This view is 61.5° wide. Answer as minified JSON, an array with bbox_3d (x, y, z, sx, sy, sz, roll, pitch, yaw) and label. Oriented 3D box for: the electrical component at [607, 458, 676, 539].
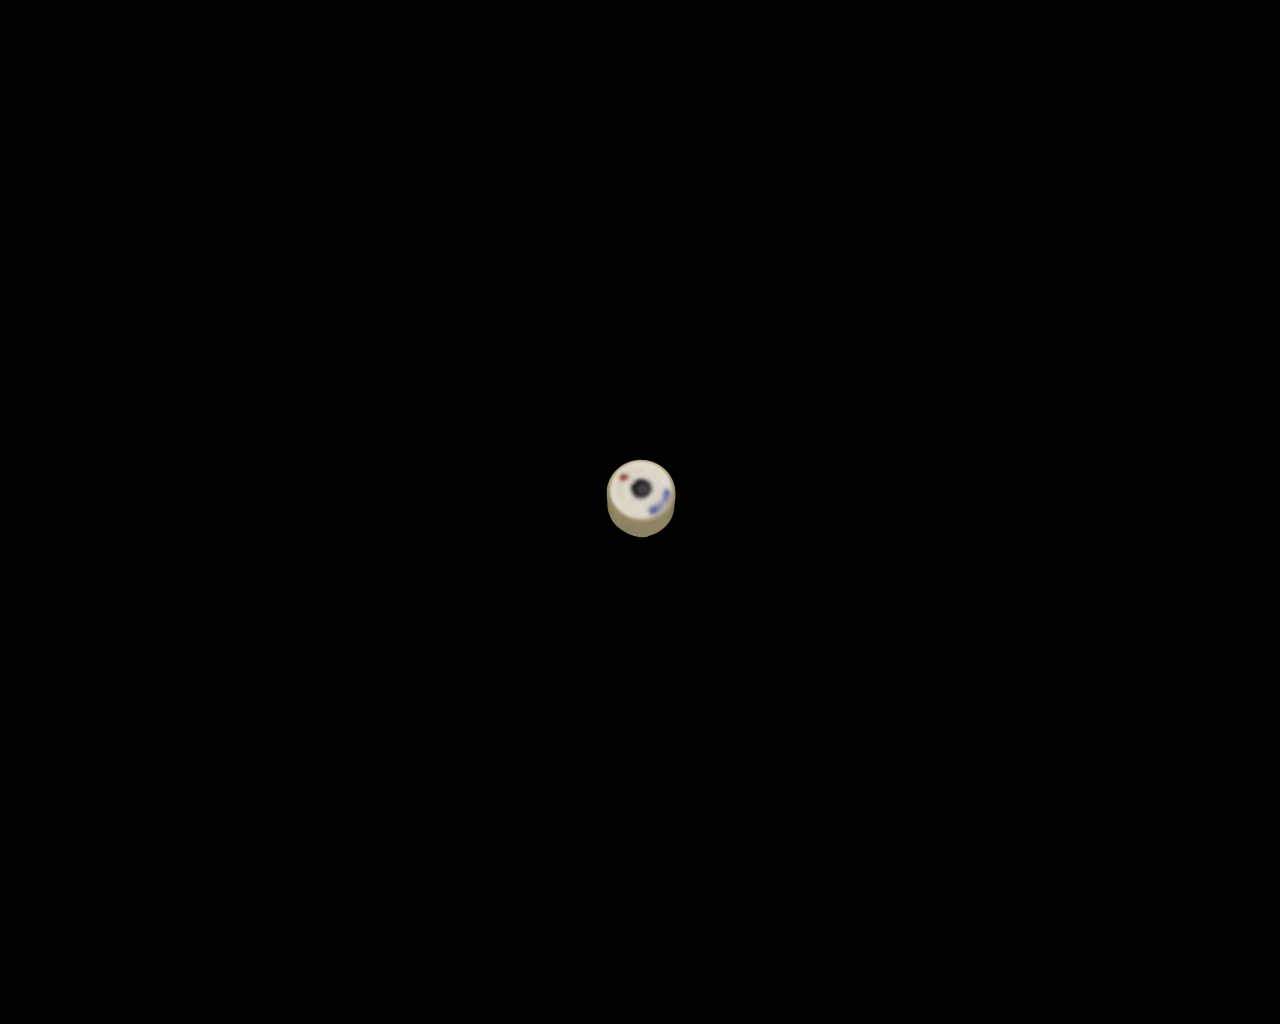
[{"bbox_3d":[0.001,-0.003,0.650,0.040,0.040,0.078,0,-20,0],"label":"electrical component"}]
